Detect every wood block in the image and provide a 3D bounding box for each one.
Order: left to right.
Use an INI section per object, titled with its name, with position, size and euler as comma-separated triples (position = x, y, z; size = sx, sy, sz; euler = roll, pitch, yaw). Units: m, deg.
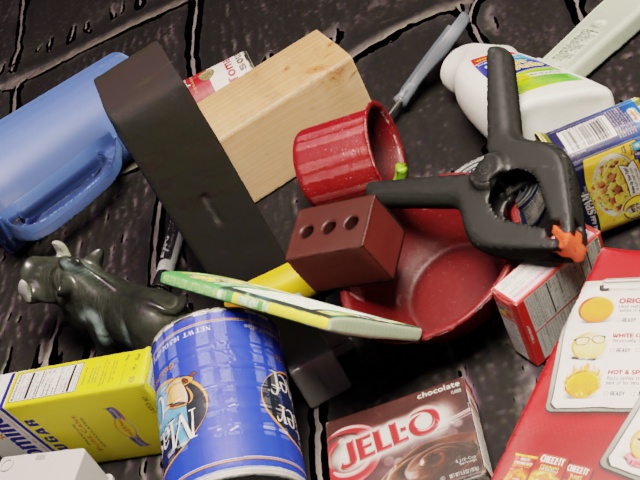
[wood block]
position = -0.056, -0.116, 1.095
size = 0.206, 0.090, 0.090
euler = -33, 38, -6

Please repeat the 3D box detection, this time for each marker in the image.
[marker]
position = -0.149, 0.012, 1.065
size = 0.020, 0.020, 0.121
euler = -13, 40, 19

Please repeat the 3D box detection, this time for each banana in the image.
[banana]
position = 0.006, 0.009, 0.934
size = 0.198, 0.069, 0.037
euler = -40, 43, 1

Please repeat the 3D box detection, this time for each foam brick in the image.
[foam brick]
position = 0.020, 0.003, 0.854
size = 0.078, 0.051, 0.053
euler = -12, 49, 35

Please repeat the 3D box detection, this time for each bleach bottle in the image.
[bleach bottle]
position = 0.167, -0.135, 0.979
size = 0.102, 0.068, 0.251
euler = -13, 25, -11

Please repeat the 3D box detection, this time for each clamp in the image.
[clamp]
position = 0.125, -0.041, 0.813
size = 0.165, 0.036, 0.210
euler = -45, 42, 15

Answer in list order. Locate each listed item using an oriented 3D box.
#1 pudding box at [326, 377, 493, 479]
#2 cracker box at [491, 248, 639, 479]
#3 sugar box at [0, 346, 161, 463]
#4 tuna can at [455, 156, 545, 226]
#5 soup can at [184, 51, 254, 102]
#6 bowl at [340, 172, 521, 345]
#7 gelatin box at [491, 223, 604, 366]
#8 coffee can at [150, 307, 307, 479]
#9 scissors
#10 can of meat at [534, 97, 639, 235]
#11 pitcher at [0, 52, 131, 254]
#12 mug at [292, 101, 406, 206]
[pudding box]
position = 0.062, 0.156, 0.755
size = 0.113, 0.039, 0.090
euler = -19, 38, 11
[cracker box]
position = 0.228, 0.110, 0.681
size = 0.164, 0.072, 0.213
euler = 8, 49, 36
[sugar box]
position = -0.197, 0.145, 0.885
size = 0.176, 0.093, 0.048
euler = -14, 40, 19
[tuna can]
position = 0.151, -0.035, 0.922
size = 0.086, 0.033, 0.086
euler = -17, 39, 14
[soup can]
position = -0.114, -0.161, 1.202
size = 0.102, 0.068, 0.068
euler = -26, 38, 1
[bowl]
position = 0.098, 0.025, 0.854
size = 0.162, 0.055, 0.162
euler = -24, 44, 25
[gelatin box]
position = 0.175, 0.038, 0.792
size = 0.089, 0.073, 0.030
euler = -40, 42, -13
[coffee can]
position = -0.068, 0.135, 0.785
size = 0.103, 0.102, 0.140
euler = -21, 51, 10
[scissors]
position = 0.096, -0.159, 1.075
size = 0.201, 0.016, 0.096
euler = -55, 4, -32
[can of meat]
position = 0.225, -0.054, 0.844
size = 0.084, 0.102, 0.057
euler = -22, 39, 5
[pitcher]
position = -0.285, -0.100, 1.197
size = 0.242, 0.149, 0.145
euler = -39, 1, -18
[mug]
position = 0.029, -0.081, 1.010
size = 0.082, 0.093, 0.117
euler = -15, 29, 24
